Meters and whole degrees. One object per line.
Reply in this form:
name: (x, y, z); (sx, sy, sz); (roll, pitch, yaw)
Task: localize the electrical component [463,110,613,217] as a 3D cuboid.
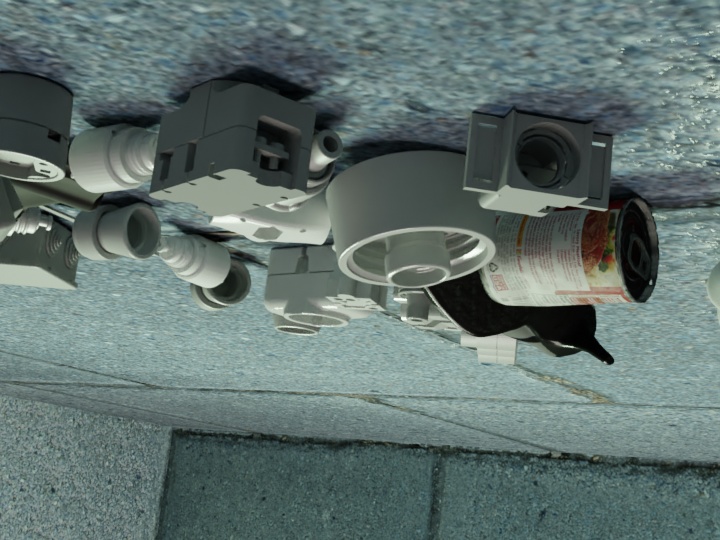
electrical component: (0.095, -0.056, 0.596); (0.081, 0.042, 0.064); (9, 169, -9)

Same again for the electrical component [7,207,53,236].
electrical component: (-0.278, -0.045, 0.831); (0.078, 0.040, 0.040); (13, 165, -28)

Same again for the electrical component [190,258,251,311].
electrical component: (-0.131, 0.014, 1.005); (0.045, 0.045, 0.055); (12, 166, -23)

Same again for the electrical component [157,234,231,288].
electrical component: (-0.144, -0.011, 0.911); (0.040, 0.040, 0.078); (-1, 165, 31)

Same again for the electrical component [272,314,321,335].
electrical component: (-0.057, 0.031, 1.015); (0.066, 0.055, 0.048); (-5, 163, 41)

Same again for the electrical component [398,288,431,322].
electrical component: (0.048, 0.010, 0.859); (0.048, 0.062, 0.048); (6, 167, 1)

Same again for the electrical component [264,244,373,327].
electrical component: (-0.034, 0.015, 0.927); (0.095, 0.059, 0.054); (-4, 164, 37)

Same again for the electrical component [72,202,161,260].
electrical component: (-0.191, -0.030, 0.844); (0.055, 0.045, 0.045); (0, 165, 30)

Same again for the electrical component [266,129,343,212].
electrical component: (-0.034, -0.063, 0.625); (0.048, 0.048, 0.062); (15, 158, -33)

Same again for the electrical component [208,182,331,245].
electrical component: (-0.064, -0.041, 0.734); (0.077, 0.043, 0.079); (10, 166, -15)

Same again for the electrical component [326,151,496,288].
electrical component: (0.034, -0.023, 0.674); (0.108, 0.060, 0.108); (-4, 159, -2)

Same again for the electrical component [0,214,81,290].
electrical component: (-0.300, -0.019, 0.937); (0.100, 0.048, 0.099); (4, 167, 9)

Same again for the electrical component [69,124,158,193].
electrical component: (-0.142, -0.069, 0.657); (0.078, 0.040, 0.040); (-3, 164, 34)

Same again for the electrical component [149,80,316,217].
electrical component: (-0.071, -0.068, 0.593); (0.050, 0.055, 0.089); (17, 163, -38)

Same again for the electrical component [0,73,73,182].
electrical component: (-0.193, -0.081, 0.615); (0.055, 0.047, 0.055); (6, 167, 1)

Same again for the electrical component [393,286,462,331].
electrical component: (0.073, 0.022, 0.914); (0.057, 0.058, 0.078); (1, 166, 33)

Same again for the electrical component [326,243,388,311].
electrical component: (0.000, 0.000, 0.854); (0.048, 0.055, 0.066); (2, 166, 18)

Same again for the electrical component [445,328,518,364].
electrical component: (0.118, 0.057, 1.051); (0.074, 0.052, 0.138); (4, 168, 8)

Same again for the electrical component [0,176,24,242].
electrical component: (-0.255, -0.060, 0.668); (0.061, 0.096, 0.062); (-19, 180, -28)
